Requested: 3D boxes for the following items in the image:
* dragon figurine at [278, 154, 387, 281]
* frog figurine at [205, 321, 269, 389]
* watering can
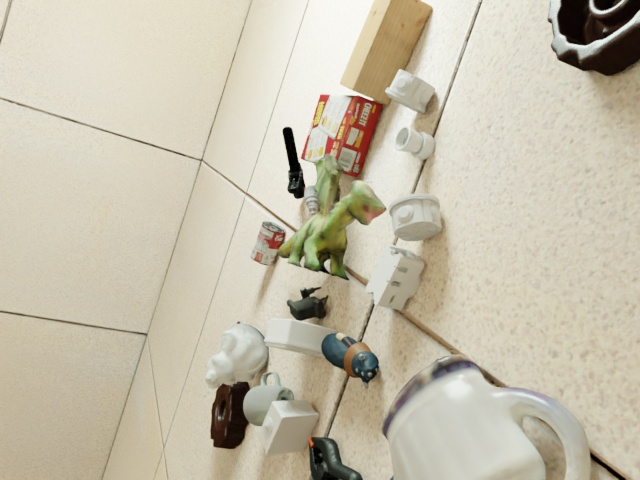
[{"bbox_3d":[0.003,-0.053,1.047,0.122,0.243,0.411,13,1,-27],"label":"dragon figurine"},{"bbox_3d":[-0.205,0.283,1.239,0.122,0.135,0.162,2,23,35],"label":"frog figurine"},{"bbox_3d":[0.132,0.280,0.581,0.103,0.344,0.229,34,17,-32],"label":"watering can"}]
